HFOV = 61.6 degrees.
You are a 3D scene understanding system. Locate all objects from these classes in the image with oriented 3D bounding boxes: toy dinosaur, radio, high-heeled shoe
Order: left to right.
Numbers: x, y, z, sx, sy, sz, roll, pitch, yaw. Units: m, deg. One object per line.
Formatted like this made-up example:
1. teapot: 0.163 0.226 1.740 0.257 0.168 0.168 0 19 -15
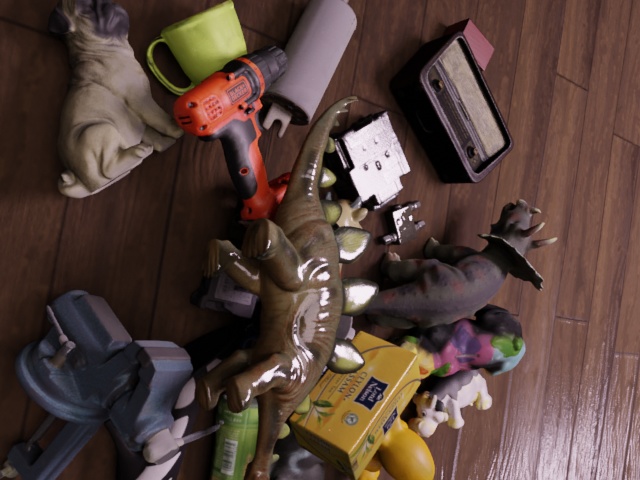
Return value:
1. high-heeled shoe: -0.153 0.220 0.683 0.249 0.086 0.145 -34 113 -22
2. toy dinosaur: -0.026 0.040 0.601 0.198 0.105 0.471 15 82 -46
3. toy dinosaur: 0.202 0.069 0.833 0.405 0.192 0.131 -27 104 -30
4. radio: 0.225 -0.212 0.902 0.131 0.073 0.229 -45 113 -23

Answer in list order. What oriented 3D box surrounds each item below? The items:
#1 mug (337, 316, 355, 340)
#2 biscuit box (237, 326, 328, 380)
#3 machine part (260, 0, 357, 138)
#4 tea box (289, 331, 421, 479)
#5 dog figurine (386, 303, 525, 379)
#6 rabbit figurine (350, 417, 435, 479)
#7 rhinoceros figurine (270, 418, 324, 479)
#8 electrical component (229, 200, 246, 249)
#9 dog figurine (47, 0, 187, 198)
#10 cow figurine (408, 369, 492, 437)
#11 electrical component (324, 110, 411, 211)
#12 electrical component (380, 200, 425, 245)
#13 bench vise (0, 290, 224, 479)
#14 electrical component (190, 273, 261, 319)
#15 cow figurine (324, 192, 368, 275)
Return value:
1. mug: -0.009 0.107 0.750 0.109 0.107 0.080 24 79 -33
2. biscuit box: -0.032 0.172 0.723 0.202 0.063 0.059 38 72 -52
3. machine part: -0.014 -0.249 0.748 0.079 0.079 0.243 32 74 -29
4. tea box: 0.051 0.212 0.714 0.169 0.098 0.068 -45 137 -36
5. dog figurine: 0.200 0.180 0.851 0.219 0.192 0.108 -22 111 -45
6. rabbit figurine: 0.097 0.288 0.788 0.122 0.173 0.162 -31 112 -23
7. rhinoceros figurine: -0.035 0.313 0.763 0.112 0.073 0.190 -6 95 -33
8. electrical component: -0.084 -0.021 0.722 0.045 0.078 0.102 12 78 12
9. dog figurine: -0.256 -0.161 0.587 0.190 0.121 0.172 55 47 -15
10. cow figurine: 0.215 0.267 0.922 0.167 0.068 0.098 -17 95 -34
11. electrical component: 0.072 -0.114 0.820 0.115 0.058 0.134 -31 109 -25
12. electrical component: 0.133 -0.027 0.883 0.094 0.021 0.063 -23 104 -28
13. bench vise: -0.250 0.181 0.572 0.224 0.129 0.240 43 97 13
14. electrical component: -0.107 0.067 0.722 0.119 0.048 0.075 22 81 -30
15. cow figurine: -0.002 -0.002 0.749 0.195 0.086 0.127 -6 104 -55
